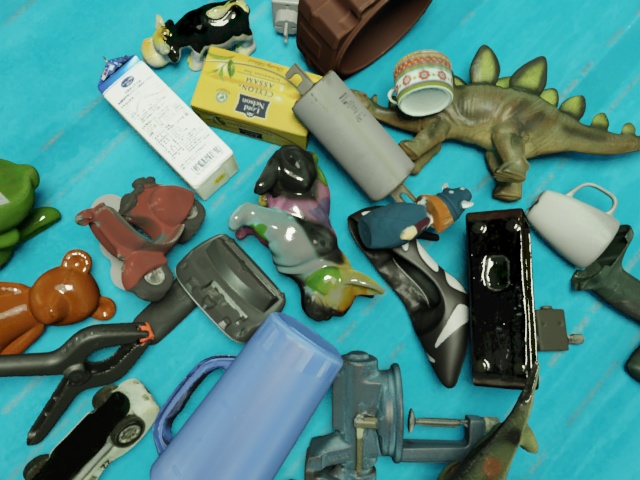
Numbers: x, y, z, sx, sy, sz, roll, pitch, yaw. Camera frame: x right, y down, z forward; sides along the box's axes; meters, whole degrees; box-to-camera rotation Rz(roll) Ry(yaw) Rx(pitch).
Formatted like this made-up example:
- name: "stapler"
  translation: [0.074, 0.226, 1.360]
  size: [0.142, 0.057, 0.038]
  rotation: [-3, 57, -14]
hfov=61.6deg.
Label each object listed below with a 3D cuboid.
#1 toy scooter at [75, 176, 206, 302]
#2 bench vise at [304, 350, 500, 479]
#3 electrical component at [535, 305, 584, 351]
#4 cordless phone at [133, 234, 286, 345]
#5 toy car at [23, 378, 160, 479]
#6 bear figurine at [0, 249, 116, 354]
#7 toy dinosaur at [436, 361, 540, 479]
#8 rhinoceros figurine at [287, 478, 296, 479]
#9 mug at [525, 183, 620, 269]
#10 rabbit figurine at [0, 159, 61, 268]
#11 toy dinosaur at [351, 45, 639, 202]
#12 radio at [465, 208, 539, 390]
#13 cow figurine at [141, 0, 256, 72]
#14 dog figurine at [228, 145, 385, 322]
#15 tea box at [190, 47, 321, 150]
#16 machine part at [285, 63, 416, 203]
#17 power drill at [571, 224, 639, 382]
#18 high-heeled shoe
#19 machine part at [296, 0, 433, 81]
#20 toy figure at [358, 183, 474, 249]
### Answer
- name: "toy scooter"
  translation: [-0.228, -0.021, 0.683]
  size: [0.135, 0.075, 0.184]
  rotation: [37, 40, -22]
- name: "bench vise"
  translation: [0.102, 0.252, 0.671]
  size: [0.241, 0.129, 0.223]
  rotation: [0, 81, 2]
- name: "electrical component"
  translation: [0.321, 0.123, 0.751]
  size: [0.094, 0.021, 0.063]
  rotation: [0, 79, -2]
- name: "cordless phone"
  translation: [-0.153, 0.095, 0.719]
  size: [0.184, 0.088, 0.146]
  rotation: [-43, 85, 2]
- name: "toy car"
  translation: [-0.291, 0.264, 0.675]
  size: [0.202, 0.056, 0.074]
  rotation: [-47, 56, -9]
- name: "bear figurine"
  translation: [-0.375, 0.099, 0.678]
  size: [0.196, 0.132, 0.120]
  rotation: [-16, 110, -2]
- name: "toy dinosaur"
  translation: [0.179, 0.335, 0.603]
  size: [0.192, 0.131, 0.404]
  rotation: [-17, 104, -17]
- name: "rhinoceros figurine"
  translation: [-0.009, 0.392, 0.664]
  size: [0.112, 0.073, 0.190]
  rotation: [-32, 80, -18]
- name: "mug"
  translation: [0.351, -0.032, 0.749]
  size: [0.107, 0.081, 0.109]
  rotation: [33, 105, 9]
- name: "rabbit figurine"
  translation: [-0.433, -0.026, 0.695]
  size: [0.121, 0.170, 0.159]
  rotation: [38, 38, 3]
- name: "toy dinosaur"
  translation: [0.269, -0.164, 0.763]
  size: [0.472, 0.105, 0.198]
  rotation: [15, 79, 1]
- name: "radio"
  translation: [0.237, 0.076, 0.695]
  size: [0.073, 0.131, 0.229]
  rotation: [-5, 77, 24]
- name: "cow figurine"
  translation: [-0.180, -0.295, 0.775]
  size: [0.167, 0.098, 0.068]
  rotation: [-17, 86, -6]
- name: "dog figurine"
  translation: [-0.001, -0.002, 0.723]
  size: [0.219, 0.108, 0.191]
  rotation: [33, 77, 0]
- name: "tea box"
  translation: [-0.088, -0.201, 0.775]
  size: [0.170, 0.068, 0.098]
  rotation: [14, 78, -1]
- name: "machine part"
  translation: [0.045, -0.136, 0.713]
  size: [0.079, 0.079, 0.243]
  rotation: [-43, 99, -9]
- name: "power drill"
  translation: [0.473, 0.072, 0.745]
  size: [0.207, 0.086, 0.232]
  rotation: [42, 83, -3]
- name: "high-heeled shoe"
  translation: [0.111, 0.067, 0.712]
  size: [0.145, 0.086, 0.249]
  rotation: [8, 60, -20]
- name: "machine part"
  translation: [0.068, -0.320, 0.737]
  size: [0.201, 0.201, 0.087]
  rotation: [-40, 86, -9]
- name: "toy figure"
  translation: [0.125, -0.031, 0.691]
  size: [0.154, 0.057, 0.064]
  rotation: [-17, 65, -15]
